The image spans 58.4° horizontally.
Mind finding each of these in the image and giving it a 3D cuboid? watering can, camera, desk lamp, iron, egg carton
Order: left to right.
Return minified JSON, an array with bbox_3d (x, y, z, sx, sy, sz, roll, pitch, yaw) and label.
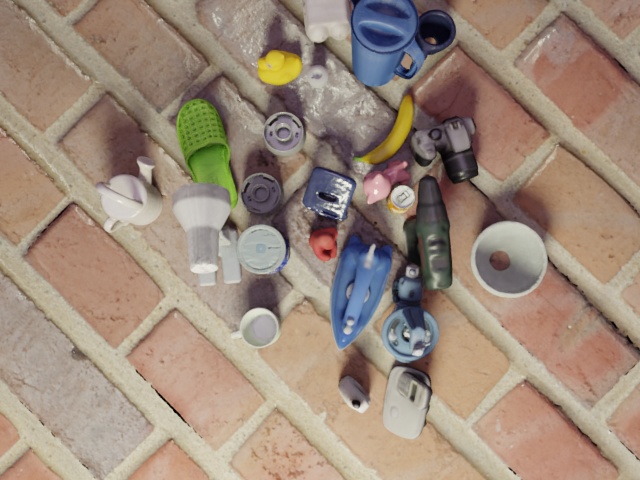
[{"bbox_3d":[-0.412,-0.097,1.227,0.101,0.194,0.173,10,87,2],"label":"watering can"},{"bbox_3d":[-0.233,-0.006,1.209,0.118,0.213,0.203,-7,86,1],"label":"desk lamp"},{"bbox_3d":[0.014,-0.529,1.310,0.107,0.069,0.150,-8,86,0],"label":"egg carton"},{"bbox_3d":[0.080,0.121,1.233,0.118,0.141,0.258,15,87,2],"label":"iron"},{"bbox_3d":[0.288,-0.193,1.270,0.143,0.101,0.137,-19,86,0],"label":"camera"}]

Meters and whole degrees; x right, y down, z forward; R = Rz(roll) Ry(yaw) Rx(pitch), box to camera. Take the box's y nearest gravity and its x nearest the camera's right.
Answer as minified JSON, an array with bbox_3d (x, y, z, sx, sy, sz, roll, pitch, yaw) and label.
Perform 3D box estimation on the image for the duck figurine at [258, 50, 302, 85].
[{"bbox_3d":[-0.093,-0.401,1.295,0.104,0.086,0.077,-10,86,0],"label":"duck figurine"}]

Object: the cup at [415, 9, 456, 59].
[{"bbox_3d":[0.247,-0.444,1.288,0.091,0.095,0.118,24,87,2],"label":"cup"}]

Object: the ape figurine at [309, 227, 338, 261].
[{"bbox_3d":[0.012,0.005,1.266,0.076,0.092,0.078,36,88,3],"label":"ape figurine"}]

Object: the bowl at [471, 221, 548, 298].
[{"bbox_3d":[0.408,0.043,1.266,0.167,0.075,0.167,0,86,1],"label":"bowl"}]

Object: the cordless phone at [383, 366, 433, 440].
[{"bbox_3d":[0.189,0.348,1.196,0.094,0.185,0.148,8,87,2],"label":"cordless phone"}]

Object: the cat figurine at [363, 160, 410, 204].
[{"bbox_3d":[0.142,-0.132,1.259,0.128,0.118,0.067,-37,86,-1],"label":"cat figurine"}]

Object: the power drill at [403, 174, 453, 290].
[{"bbox_3d":[0.226,-0.010,1.205,0.075,0.208,0.230,-9,86,1],"label":"power drill"}]

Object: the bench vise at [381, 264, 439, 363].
[{"bbox_3d":[0.180,0.161,1.190,0.121,0.219,0.207,-15,86,0],"label":"bench vise"}]

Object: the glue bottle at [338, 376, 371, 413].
[{"bbox_3d":[0.075,0.332,1.204,0.078,0.173,0.037,40,88,3],"label":"glue bottle"}]

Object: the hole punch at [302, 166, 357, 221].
[{"bbox_3d":[0.022,-0.101,1.273,0.108,0.091,0.101,20,87,2],"label":"hole punch"}]
